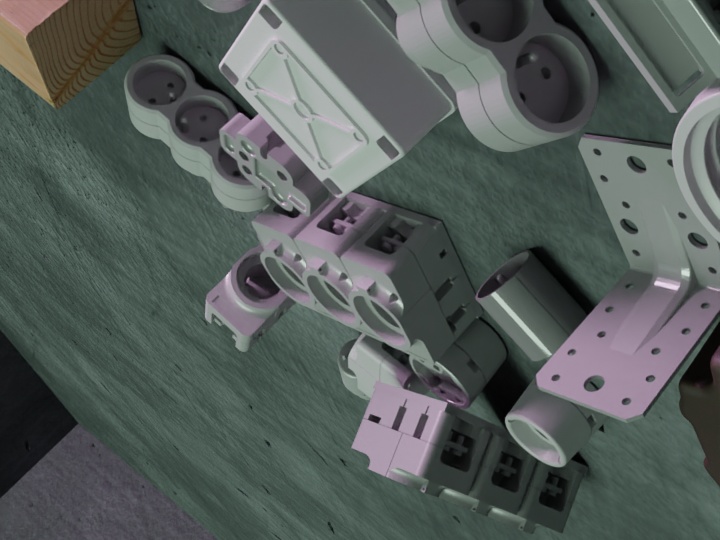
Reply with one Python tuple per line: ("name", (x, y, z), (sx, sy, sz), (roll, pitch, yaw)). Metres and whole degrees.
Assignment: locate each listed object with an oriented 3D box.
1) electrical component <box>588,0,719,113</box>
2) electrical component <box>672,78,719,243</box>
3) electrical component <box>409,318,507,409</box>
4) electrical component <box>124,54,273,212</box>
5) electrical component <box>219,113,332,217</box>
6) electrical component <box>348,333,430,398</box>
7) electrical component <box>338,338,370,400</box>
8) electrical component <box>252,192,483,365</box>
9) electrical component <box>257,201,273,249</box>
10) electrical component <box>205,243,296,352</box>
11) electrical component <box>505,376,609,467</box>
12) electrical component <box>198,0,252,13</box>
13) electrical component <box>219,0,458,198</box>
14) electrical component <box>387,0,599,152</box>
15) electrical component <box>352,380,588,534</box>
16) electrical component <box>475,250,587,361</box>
("electrical component", (0.091, -0.123, 0.348), (0.121, 0.079, 0.063), (50, 178, -13))
("electrical component", (0.165, -0.036, 0.387), (0.108, 0.060, 0.108), (37, 158, 18))
("electrical component", (0.071, 0.063, 0.764), (0.055, 0.047, 0.055), (38, 158, 18))
("electrical component", (-0.117, -0.095, 0.808), (0.138, 0.052, 0.073), (41, 159, 11))
("electrical component", (-0.042, -0.080, 0.691), (0.078, 0.057, 0.058), (39, 158, 14))
("electrical component", (0.028, 0.073, 0.857), (0.056, 0.050, 0.089), (37, 157, 19))
("electrical component", (0.004, 0.092, 0.953), (0.040, 0.040, 0.078), (34, 157, 26))
("electrical component", (0.000, 0.000, 0.757), (0.150, 0.061, 0.089), (22, 150, 45))
("electrical component", (-0.059, -0.034, 0.828), (0.043, 0.043, 0.062), (27, 152, 39))
("electrical component", (-0.082, 0.016, 0.897), (0.050, 0.089, 0.055), (42, 159, 7))
("electrical component", (0.131, 0.098, 0.721), (0.055, 0.047, 0.055), (37, 158, 18))
("electrical component", (-0.078, -0.167, 0.614), (0.048, 0.048, 0.062), (44, 166, 1))
("electrical component", (-0.013, -0.105, 0.594), (0.108, 0.056, 0.109), (47, 159, -7))
("electrical component", (0.041, -0.113, 0.485), (0.138, 0.052, 0.074), (51, 158, -14))
("electrical component", (0.080, 0.143, 0.797), (0.150, 0.061, 0.089), (27, 170, -32))
("electrical component", (0.112, 0.032, 0.639), (0.081, 0.043, 0.043), (47, 159, -7))
